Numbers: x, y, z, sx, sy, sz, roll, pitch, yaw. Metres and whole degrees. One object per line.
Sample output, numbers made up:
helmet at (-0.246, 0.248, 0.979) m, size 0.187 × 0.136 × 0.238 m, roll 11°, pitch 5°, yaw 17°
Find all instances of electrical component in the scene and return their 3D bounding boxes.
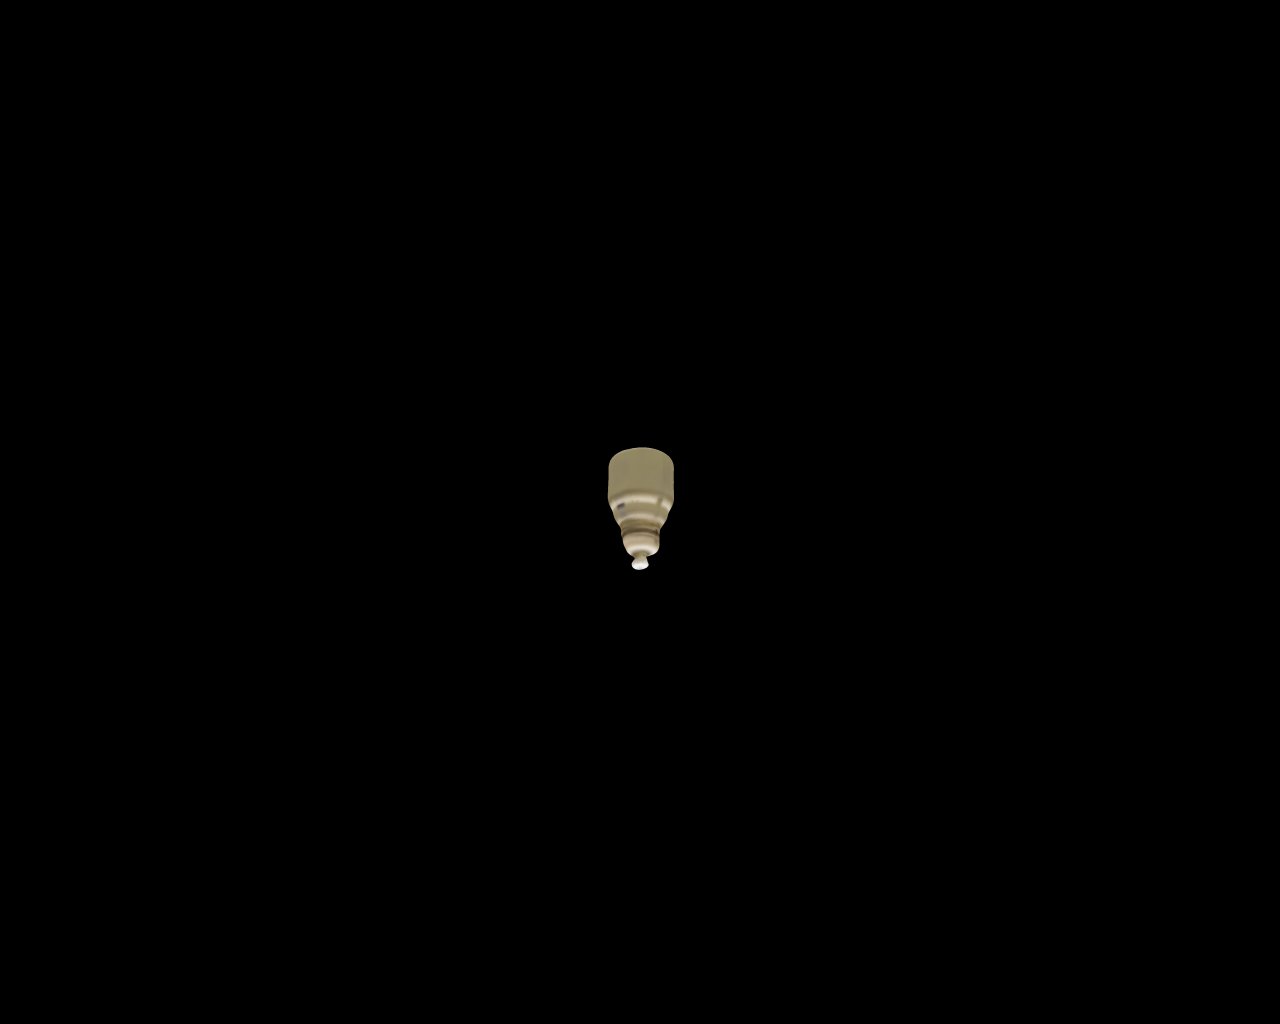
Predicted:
electrical component at (0.001, -0.003, 0.650) m, size 0.040 × 0.078 × 0.040 m, roll 0°, pitch -22°, yaw 0°
